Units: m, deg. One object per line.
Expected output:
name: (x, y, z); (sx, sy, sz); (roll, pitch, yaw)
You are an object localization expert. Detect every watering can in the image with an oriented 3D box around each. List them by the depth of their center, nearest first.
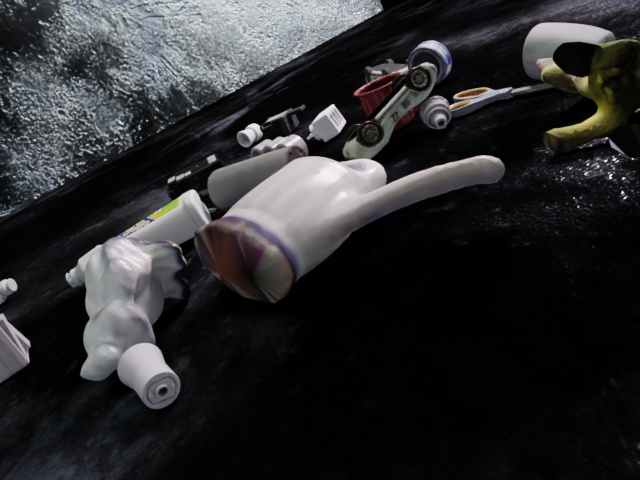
watering can: (0.002, -0.028, 0.562); (0.347, 0.102, 0.228); (2, 36, 48)

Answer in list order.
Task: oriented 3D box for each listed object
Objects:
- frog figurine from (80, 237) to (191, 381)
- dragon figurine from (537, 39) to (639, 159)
frog figurine: (-0.223, 0.078, 0.568); (0.134, 0.122, 0.163); (-51, 8, 48)
dragon figurine: (0.376, -0.175, 0.502); (0.245, 0.120, 0.412); (-28, 23, -24)
